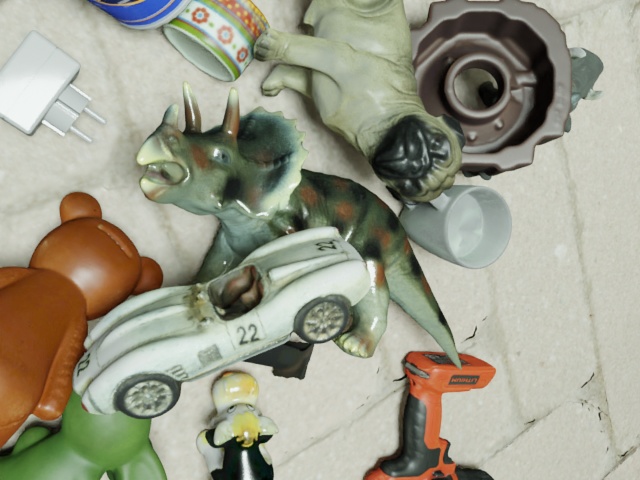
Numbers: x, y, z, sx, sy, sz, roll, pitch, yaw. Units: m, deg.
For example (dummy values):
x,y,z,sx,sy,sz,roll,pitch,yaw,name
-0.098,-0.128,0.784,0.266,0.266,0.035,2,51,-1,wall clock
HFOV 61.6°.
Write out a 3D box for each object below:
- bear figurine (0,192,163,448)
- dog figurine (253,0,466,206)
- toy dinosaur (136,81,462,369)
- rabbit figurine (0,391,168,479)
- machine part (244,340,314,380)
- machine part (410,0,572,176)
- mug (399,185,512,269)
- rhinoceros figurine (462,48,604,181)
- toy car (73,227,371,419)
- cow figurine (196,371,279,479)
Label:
x,y,z,sx,sy,sz,roll,pitch,yaw,name
-0.216,0.056,0.394,0.132,0.196,0.120,-34,107,23,bear figurine
0.063,-0.143,0.462,0.191,0.121,0.172,35,95,4,dog figurine
0.006,0.001,0.504,0.404,0.131,0.192,19,86,-34,toy dinosaur
-0.190,0.181,0.422,0.170,0.121,0.159,-50,122,-9,rabbit figurine
-0.072,0.102,0.503,0.138,0.084,0.039,22,63,-35,machine part
0.151,-0.145,0.520,0.179,0.056,0.179,0,89,4,machine part
0.123,-0.022,0.558,0.109,0.107,0.081,29,84,-23,mug
0.223,-0.143,0.590,0.190,0.112,0.073,-38,110,-9,rhinoceros figurine
-0.064,0.051,0.356,0.202,0.074,0.056,-22,123,-10,toy car
-0.074,0.213,0.499,0.068,0.098,0.167,-5,100,-20,cow figurine
